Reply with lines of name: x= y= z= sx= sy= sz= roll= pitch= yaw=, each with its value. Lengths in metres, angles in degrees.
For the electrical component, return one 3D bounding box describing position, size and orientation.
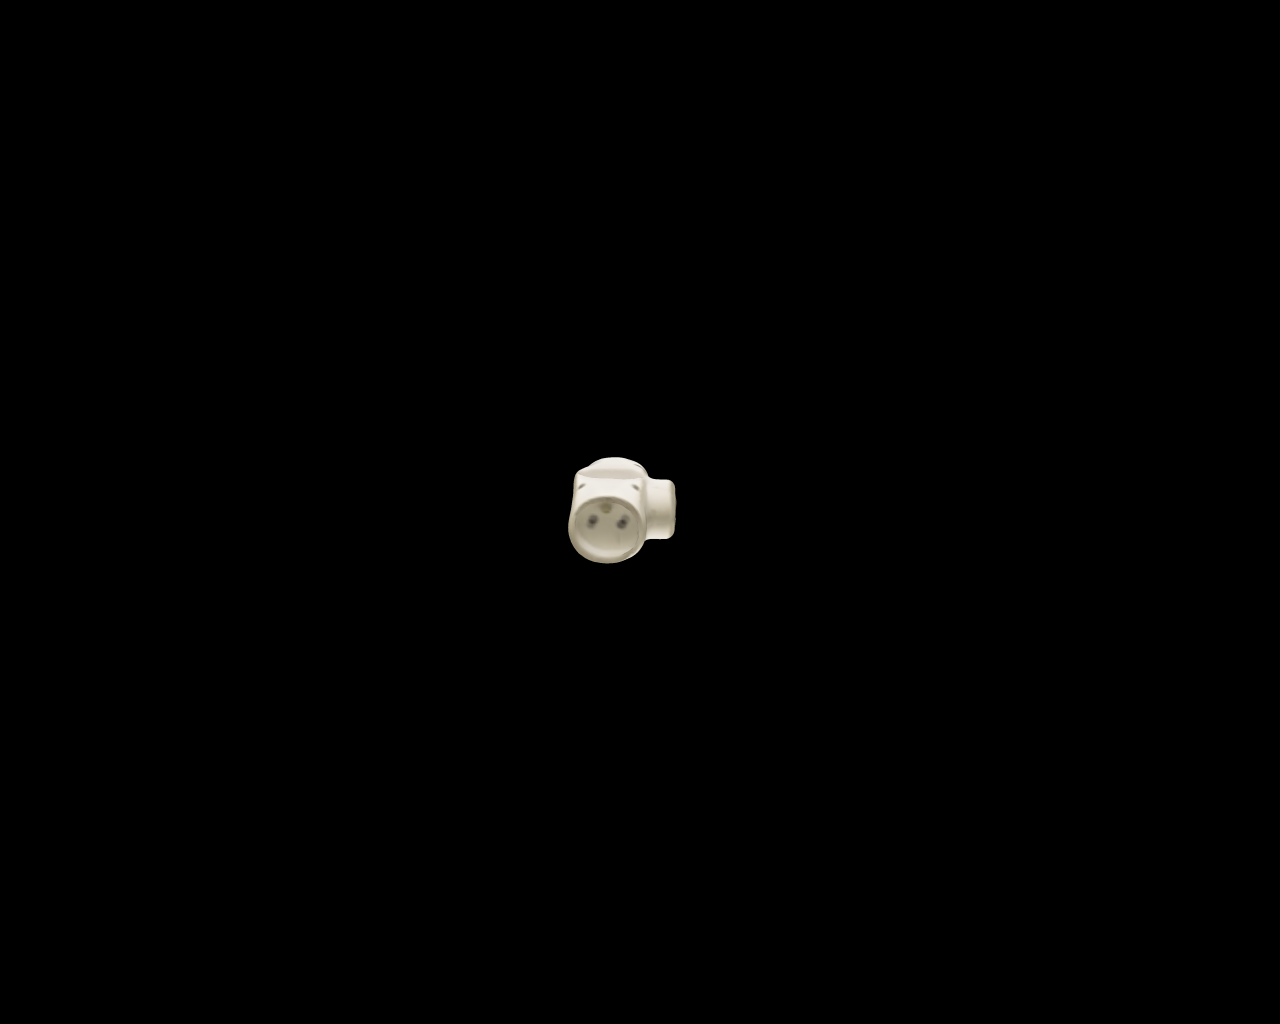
electrical component: x=0.001 y=-0.003 z=0.650 sx=0.079 sy=0.043 sz=0.077 roll=1 pitch=20 yaw=3
